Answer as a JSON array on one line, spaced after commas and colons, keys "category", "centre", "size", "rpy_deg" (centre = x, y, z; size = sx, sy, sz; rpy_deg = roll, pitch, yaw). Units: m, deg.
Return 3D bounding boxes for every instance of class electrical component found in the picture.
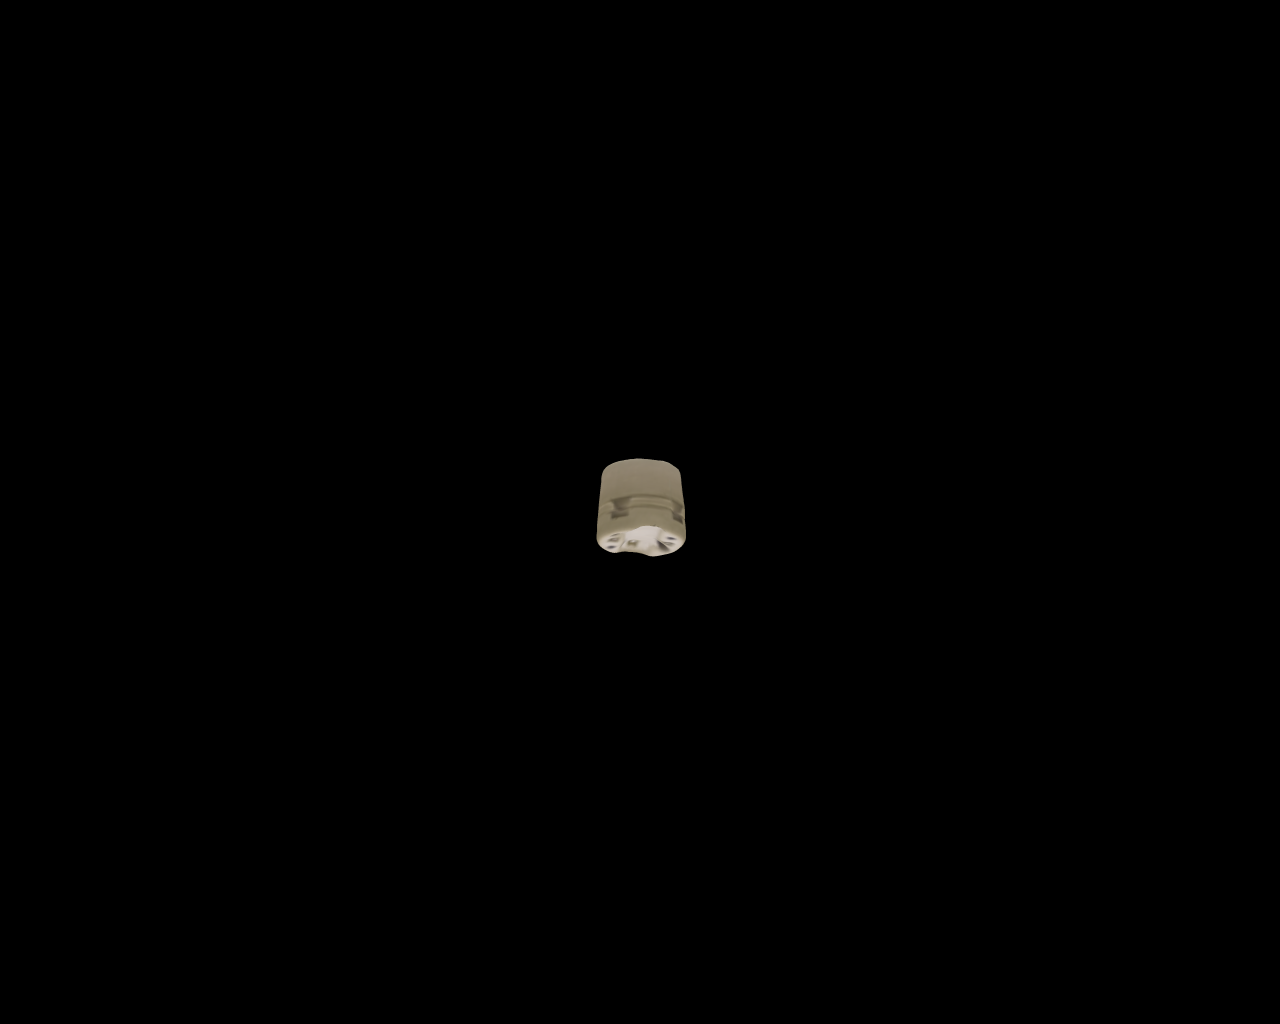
[{"category": "electrical component", "centre": [0.001, -0.003, 0.650], "size": [0.055, 0.047, 0.055], "rpy_deg": [0, -21, 0]}]
